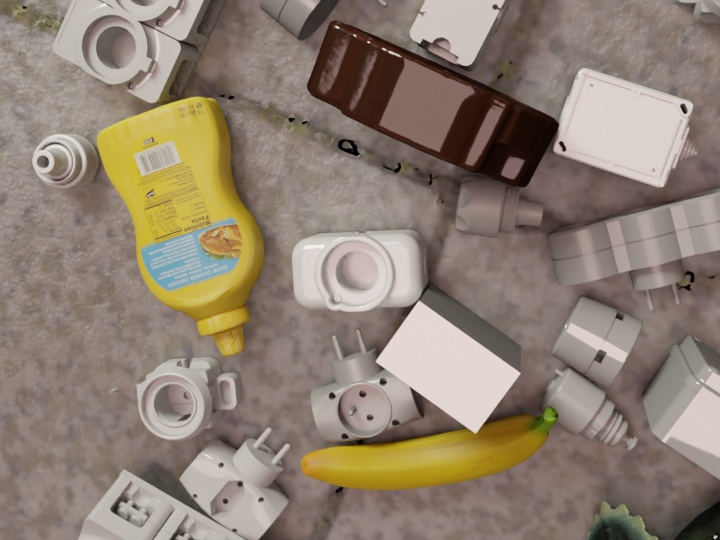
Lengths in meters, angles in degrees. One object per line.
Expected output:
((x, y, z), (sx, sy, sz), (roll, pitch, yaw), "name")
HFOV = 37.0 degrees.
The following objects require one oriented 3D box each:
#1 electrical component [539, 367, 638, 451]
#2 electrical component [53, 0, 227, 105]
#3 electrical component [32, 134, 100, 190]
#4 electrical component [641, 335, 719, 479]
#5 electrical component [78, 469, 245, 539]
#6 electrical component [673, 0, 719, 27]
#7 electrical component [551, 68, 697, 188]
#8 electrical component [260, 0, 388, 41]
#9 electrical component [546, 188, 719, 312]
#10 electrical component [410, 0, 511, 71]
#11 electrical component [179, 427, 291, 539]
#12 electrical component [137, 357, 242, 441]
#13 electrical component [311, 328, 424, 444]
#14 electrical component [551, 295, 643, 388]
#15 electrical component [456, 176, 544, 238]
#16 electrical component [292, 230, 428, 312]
((0.169, 0.105, 0.791), (0.078, 0.040, 0.040), (35, 100, 4), "electrical component")
((-0.152, -0.208, 0.797), (0.089, 0.062, 0.150), (28, 99, 5), "electrical component")
((-0.229, -0.083, 0.822), (0.043, 0.062, 0.043), (1, 96, 9), "electrical component")
((0.245, 0.096, 0.742), (0.078, 0.113, 0.057), (34, 103, 4), "electrical component")
((-0.142, 0.235, 0.824), (0.150, 0.061, 0.089), (29, 130, 5), "electrical component")
((0.259, -0.197, 0.737), (0.078, 0.057, 0.058), (4, 96, 8), "electrical component")
((0.189, -0.097, 0.757), (0.096, 0.061, 0.061), (19, 98, 6), "electrical component")
((-0.002, -0.221, 0.778), (0.074, 0.052, 0.138), (40, 100, 3), "electrical component")
((0.209, -0.007, 0.767), (0.138, 0.052, 0.073), (-14, 94, 10), "electrical component")
((0.079, -0.193, 0.766), (0.050, 0.056, 0.089), (28, 99, 5), "electrical component")
((-0.086, 0.158, 0.835), (0.077, 0.043, 0.079), (40, 100, 3), "electrical component")
((-0.137, 0.099, 0.830), (0.078, 0.057, 0.058), (-4, 95, 9), "electrical component")
((0.001, 0.084, 0.813), (0.077, 0.044, 0.079), (-17, 93, 10), "electrical component")
((0.171, 0.050, 0.779), (0.047, 0.055, 0.055), (28, 99, 9), "electrical component")
((0.102, -0.044, 0.785), (0.062, 0.043, 0.043), (8, 97, 7), "electrical component")
((0.000, 0.000, 0.797), (0.095, 0.059, 0.053), (-2, 96, 9), "electrical component")
